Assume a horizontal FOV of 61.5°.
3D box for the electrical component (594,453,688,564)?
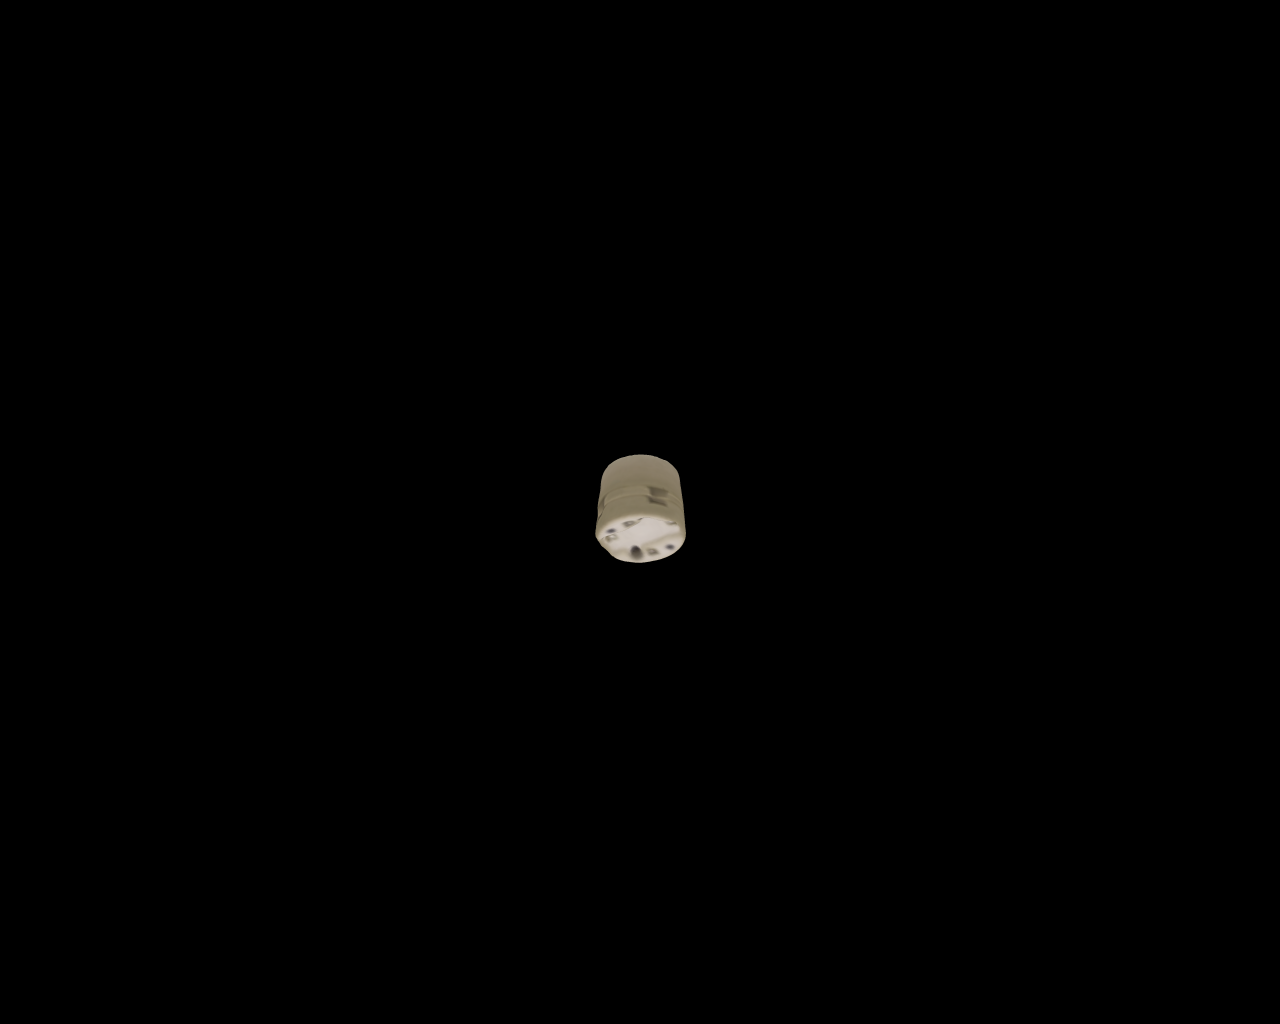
[{"bbox_3d":[0.001,-0.003,0.650,0.055,0.047,0.055,0,-34,0],"label":"electrical component"}]
